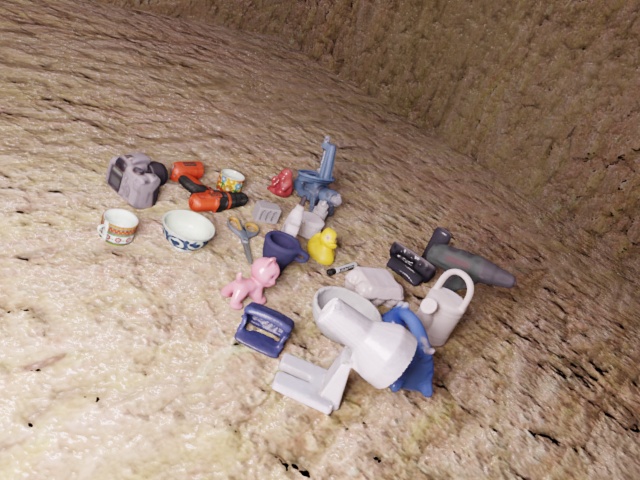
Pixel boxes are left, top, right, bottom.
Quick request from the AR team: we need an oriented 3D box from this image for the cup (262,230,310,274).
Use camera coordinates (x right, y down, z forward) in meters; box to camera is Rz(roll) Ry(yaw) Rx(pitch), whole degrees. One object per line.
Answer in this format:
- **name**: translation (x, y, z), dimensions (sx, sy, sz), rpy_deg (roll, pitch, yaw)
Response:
- **cup**: translation (-0.090, 0.044, 1.377), dimensions (0.117, 0.095, 0.092), rpy_deg (26, 27, 2)

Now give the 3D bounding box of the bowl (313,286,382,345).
- **bowl**: translation (0.051, 0.181, 1.274), dimensions (0.168, 0.074, 0.167), rpy_deg (20, 27, -11)

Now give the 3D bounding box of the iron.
- **iron**: translation (0.181, 0.214, 1.252), dimensions (0.119, 0.141, 0.258), rpy_deg (15, 29, -20)

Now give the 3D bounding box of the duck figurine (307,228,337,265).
- **duck figurine**: translation (0.014, 0.006, 1.544), dimensions (0.078, 0.086, 0.104), rpy_deg (9, 31, -29)

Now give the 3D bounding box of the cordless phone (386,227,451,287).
- **cordless phone**: translation (0.285, 0.024, 1.632), dimensions (0.147, 0.185, 0.094), rpy_deg (33, 28, 15)

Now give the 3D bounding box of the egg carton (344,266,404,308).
- **egg carton**: translation (0.138, 0.121, 1.461), dimensions (0.151, 0.069, 0.107), rpy_deg (6, 33, -33)

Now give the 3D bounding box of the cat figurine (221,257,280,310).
- **cat figurine**: translation (-0.139, 0.081, 1.243), dimensions (0.128, 0.117, 0.067), rpy_deg (-9, 43, -48)

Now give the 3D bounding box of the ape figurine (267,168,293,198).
- **ape figurine**: translation (-0.113, -0.179, 1.759), dimensions (0.076, 0.092, 0.077), rpy_deg (16, 28, -17)

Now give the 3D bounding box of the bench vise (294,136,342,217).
- **bench vise**: translation (0.021, -0.193, 1.756), dimensions (0.207, 0.219, 0.122), rpy_deg (39, 30, 25)

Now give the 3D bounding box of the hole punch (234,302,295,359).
- **hole punch**: translation (-0.107, 0.164, 1.151), dimensions (0.108, 0.091, 0.101), rpy_deg (25, 27, 0)

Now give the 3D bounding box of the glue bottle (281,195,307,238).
- **glue bottle**: translation (-0.069, -0.039, 1.457), dimensions (0.037, 0.173, 0.078), rpy_deg (18, 28, -14)

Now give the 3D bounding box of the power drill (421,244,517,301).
- **power drill**: translation (0.366, 0.121, 1.502), dimensions (0.229, 0.208, 0.076), rpy_deg (33, 28, 15)

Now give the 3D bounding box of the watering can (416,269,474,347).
- **watering can**: translation (0.303, 0.160, 1.394), dimensions (0.100, 0.194, 0.173), rpy_deg (31, 27, 12)

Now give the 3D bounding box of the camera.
- **camera**: translation (-0.440, -0.161, 1.437), dimensions (0.143, 0.101, 0.137), rpy_deg (38, 30, 24)

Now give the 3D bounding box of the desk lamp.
- **desk lamp**: translation (0.046, 0.216, 1.053), dimensions (0.203, 0.213, 0.118), rpy_deg (24, 27, -3)
